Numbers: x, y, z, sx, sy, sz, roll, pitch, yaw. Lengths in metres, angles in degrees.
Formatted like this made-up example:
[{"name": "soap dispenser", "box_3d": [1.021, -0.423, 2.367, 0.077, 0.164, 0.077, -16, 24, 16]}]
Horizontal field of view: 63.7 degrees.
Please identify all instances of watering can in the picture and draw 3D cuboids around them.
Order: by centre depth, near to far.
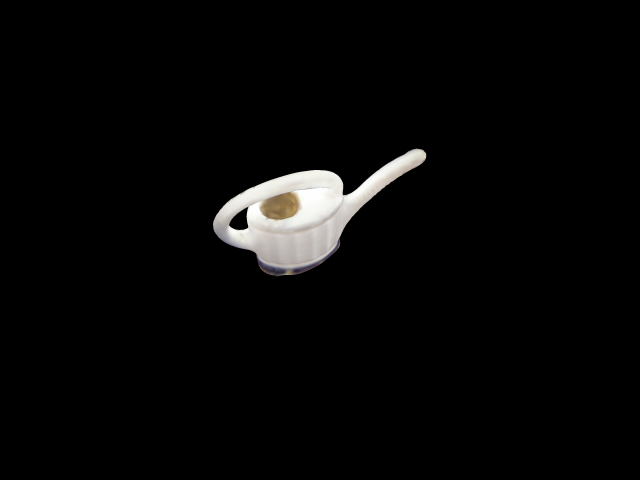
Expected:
[{"name": "watering can", "box_3d": [0.003, -0.043, 0.850, 0.348, 0.106, 0.219, -15, -30, -9]}]
